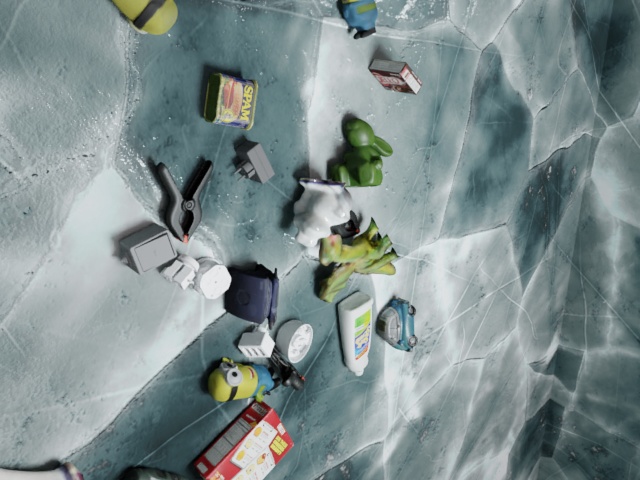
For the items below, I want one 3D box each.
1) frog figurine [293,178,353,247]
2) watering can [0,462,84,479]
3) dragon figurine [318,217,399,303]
[{"bbox_3d":[0.004,-0.061,1.207,0.137,0.159,0.123,8,3,4],"label":"frog figurine"},{"bbox_3d":[-0.523,0.463,0.891,0.104,0.346,0.226,0,10,44],"label":"watering can"},{"bbox_3d":[0.091,0.077,1.378,0.243,0.124,0.402,-37,-34,-5],"label":"dragon figurine"}]
